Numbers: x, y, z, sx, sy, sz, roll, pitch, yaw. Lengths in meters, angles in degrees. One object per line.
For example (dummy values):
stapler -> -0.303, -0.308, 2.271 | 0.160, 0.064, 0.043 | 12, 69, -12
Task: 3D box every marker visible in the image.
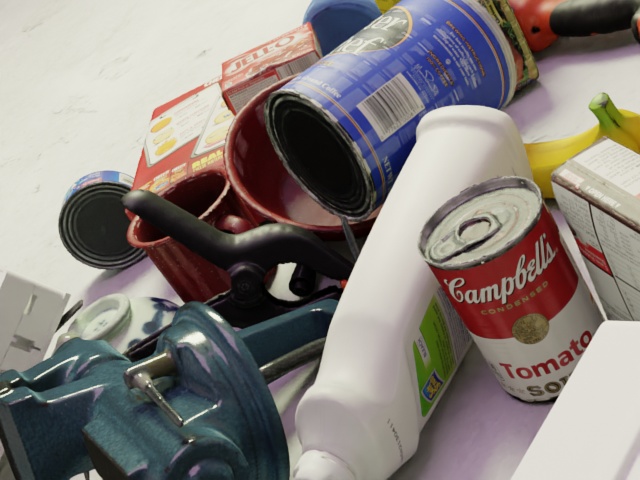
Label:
marker -> -0.005, 0.001, 0.802 | 0.020, 0.020, 0.121 | -20, 31, 24

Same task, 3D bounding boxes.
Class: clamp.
clamp -> -0.056, 0.018, 0.713 | 0.171, 0.120, 0.039 | -8, 18, -3

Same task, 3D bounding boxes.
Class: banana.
banana -> 0.148, -0.054, 0.669 | 0.037, 0.069, 0.198 | -57, 13, -17

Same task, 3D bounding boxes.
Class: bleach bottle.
bleach bottle -> 0.049, 0.038, 0.595 | 0.068, 0.102, 0.250 | 3, 43, 34

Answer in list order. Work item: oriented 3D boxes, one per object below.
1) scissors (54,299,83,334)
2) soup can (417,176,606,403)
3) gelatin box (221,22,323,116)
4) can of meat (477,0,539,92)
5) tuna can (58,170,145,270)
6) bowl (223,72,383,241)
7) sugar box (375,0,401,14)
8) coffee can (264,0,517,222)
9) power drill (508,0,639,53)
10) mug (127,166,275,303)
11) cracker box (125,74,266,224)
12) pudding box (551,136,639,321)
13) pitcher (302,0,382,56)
scissors -> -0.228, 0.085, 0.843 | 0.202, 0.016, 0.096 | -42, 12, 25
soup can -> 0.103, 0.027, 0.555 | 0.068, 0.102, 0.068 | -25, 29, 15
gelatin box -> -0.041, -0.147, 0.913 | 0.089, 0.030, 0.073 | -23, 28, 8
can of meat -> 0.111, -0.146, 0.827 | 0.084, 0.102, 0.057 | -31, 26, 0
tuna can -> -0.190, -0.018, 0.955 | 0.086, 0.086, 0.034 | -30, 26, 6
bowl -> 0.011, -0.053, 0.790 | 0.162, 0.055, 0.162 | -3, 52, 3
sugar box -> 0.092, -0.208, 0.861 | 0.093, 0.176, 0.048 | -37, 27, -8
coffee can -> 0.048, -0.093, 0.717 | 0.140, 0.103, 0.103 | -39, 28, -22
power drill -> 0.247, -0.203, 0.818 | 0.184, 0.057, 0.188 | -47, 31, -24
mug -> -0.078, 0.004, 0.806 | 0.117, 0.081, 0.093 | 1, 43, 47
cracker box -> -0.075, -0.084, 0.956 | 0.164, 0.072, 0.213 | -25, 28, 13
pudding box -> 0.160, 0.016, 0.501 | 0.039, 0.113, 0.090 | -33, 28, -5
pitcher -> 0.071, -0.248, 1.017 | 0.145, 0.149, 0.242 | 11, 50, 23
